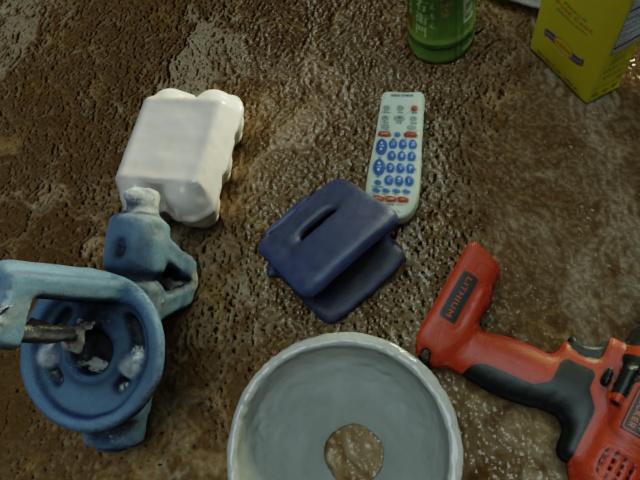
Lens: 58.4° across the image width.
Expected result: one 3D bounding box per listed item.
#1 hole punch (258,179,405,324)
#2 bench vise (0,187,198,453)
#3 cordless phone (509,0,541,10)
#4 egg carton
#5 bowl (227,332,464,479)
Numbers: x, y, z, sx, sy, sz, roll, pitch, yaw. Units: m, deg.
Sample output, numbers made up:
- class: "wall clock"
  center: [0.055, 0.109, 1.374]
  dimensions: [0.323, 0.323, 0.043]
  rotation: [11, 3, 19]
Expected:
- class: "hole punch"
  center: [0.005, 0.002, 0.492]
  dimensions: [0.109, 0.091, 0.101]
  rotation: [-41, 64, -9]
- class: "bench vise"
  center: [-0.183, 0.044, 0.437]
  dimensions: [0.121, 0.220, 0.207]
  rotation: [-13, 63, 6]
- class: "cordless phone"
  center: [0.233, -0.312, 0.540]
  dimensions: [0.147, 0.185, 0.094]
  rotation: [25, 72, 21]
- class: "egg carton"
  center: [-0.136, -0.084, 0.572]
  dimensions: [0.107, 0.069, 0.150]
  rotation: [4, 66, 13]
- class: "bowl"
  center: [0.021, 0.158, 0.424]
  dimensions: [0.167, 0.075, 0.167]
  rotation: [-4, 65, 9]
